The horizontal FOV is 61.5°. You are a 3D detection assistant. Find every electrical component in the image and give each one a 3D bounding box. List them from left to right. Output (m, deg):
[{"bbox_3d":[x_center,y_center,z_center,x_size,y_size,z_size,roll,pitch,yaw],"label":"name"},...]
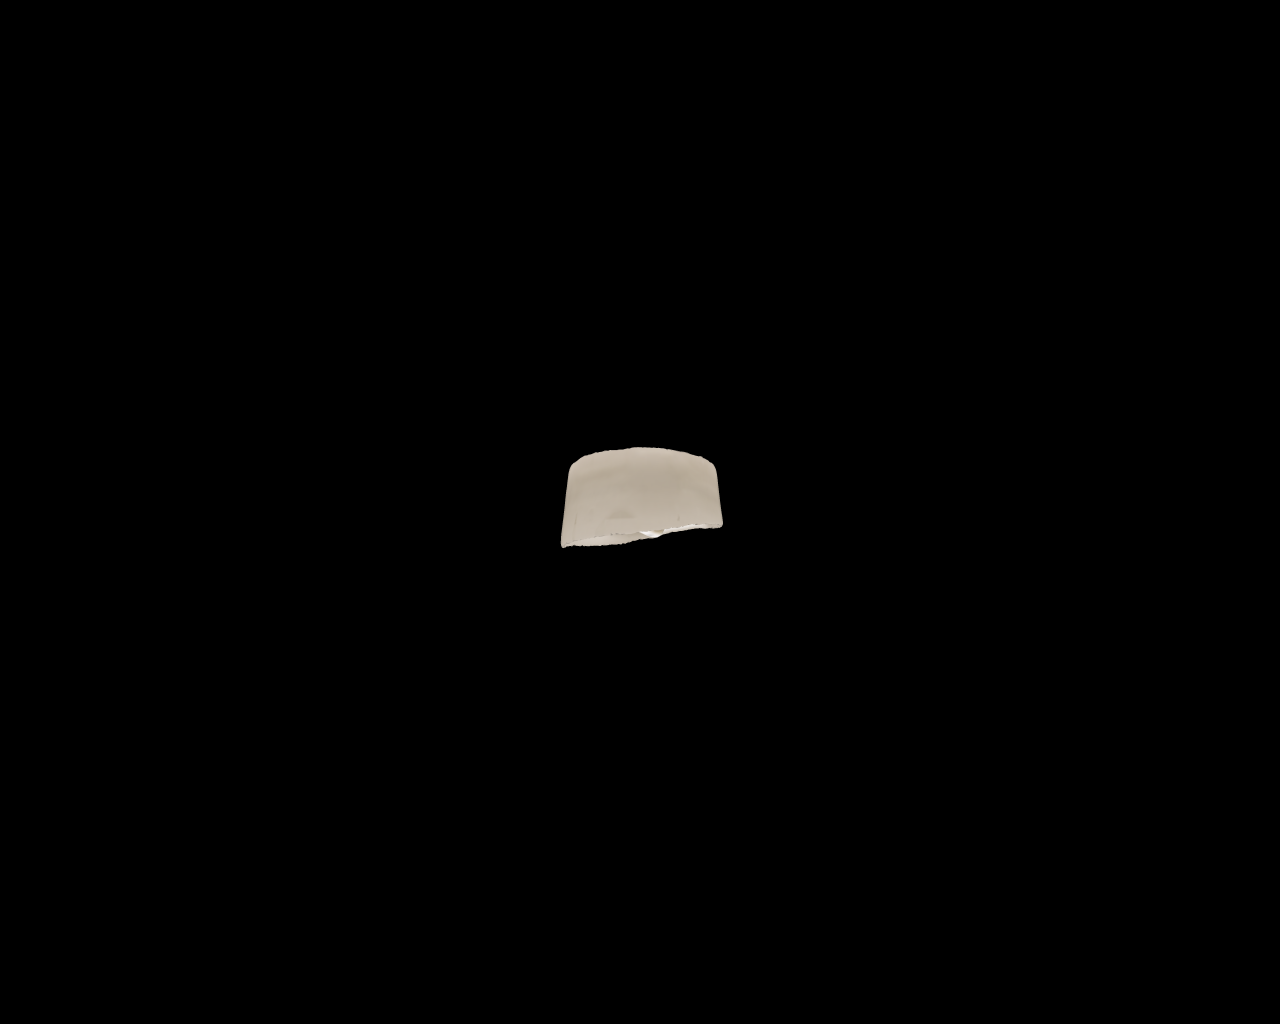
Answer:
[{"bbox_3d":[0.001,-0.003,0.650,0.099,0.064,0.099,0,-15,0],"label":"electrical component"}]
